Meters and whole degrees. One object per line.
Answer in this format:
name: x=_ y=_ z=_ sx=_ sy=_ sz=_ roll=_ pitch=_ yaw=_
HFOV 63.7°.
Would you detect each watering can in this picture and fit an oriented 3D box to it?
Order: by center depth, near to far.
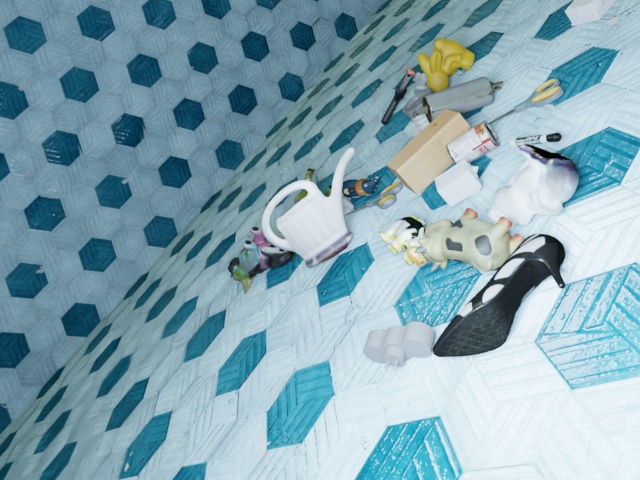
watering can: x=0.004 y=-0.067 z=1.338 sx=0.344 sy=0.224 sz=0.105 roll=-35 pitch=5 yaw=24

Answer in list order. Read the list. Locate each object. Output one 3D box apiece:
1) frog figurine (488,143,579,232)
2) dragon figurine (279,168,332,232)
frog figurine: x=0.375 y=-0.079 z=0.910 sx=0.140 sy=0.122 sz=0.157 roll=-120 pitch=40 yaw=-60
dragon figurine: x=-0.056 y=-0.077 z=1.653 sx=0.238 sy=0.122 sz=0.420 roll=-52 pitch=14 yaw=33
